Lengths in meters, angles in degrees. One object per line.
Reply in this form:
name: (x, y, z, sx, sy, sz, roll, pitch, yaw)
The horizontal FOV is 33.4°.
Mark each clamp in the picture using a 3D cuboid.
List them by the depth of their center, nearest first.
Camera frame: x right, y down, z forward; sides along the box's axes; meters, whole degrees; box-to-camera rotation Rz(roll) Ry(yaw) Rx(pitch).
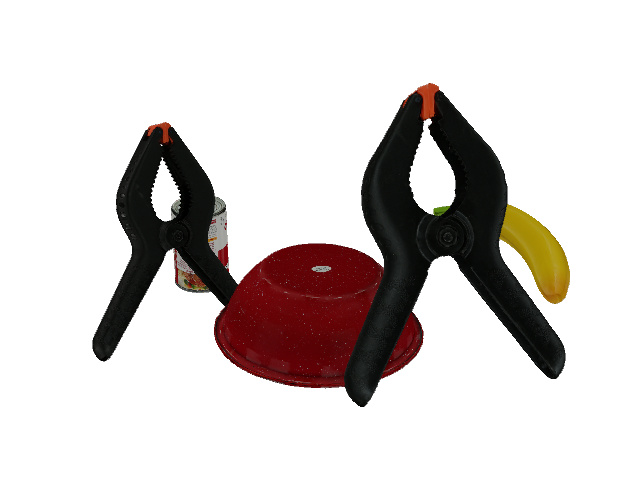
clamp: (0.055, 0.006, 0.570, 0.120, 0.171, 0.039, -16, -2, -14)
clamp: (-0.127, 0.000, 0.966, 0.164, 0.210, 0.036, 1, 0, -35)

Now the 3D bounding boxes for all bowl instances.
bowl: (0.000, 0.046, 0.811, 0.162, 0.055, 0.162, 1, 25, -1)

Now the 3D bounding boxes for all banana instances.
banana: (0.196, 0.003, 1.071, 0.069, 0.037, 0.198, -33, 38, -13)

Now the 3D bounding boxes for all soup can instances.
soup can: (-0.147, 0.003, 1.301, 0.068, 0.102, 0.068, 0, 26, 0)
